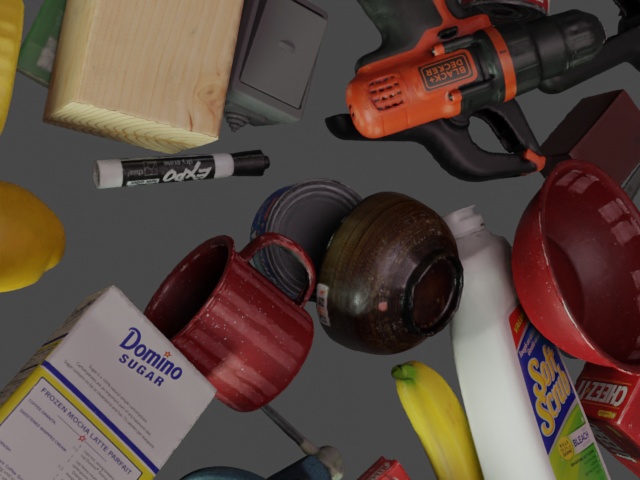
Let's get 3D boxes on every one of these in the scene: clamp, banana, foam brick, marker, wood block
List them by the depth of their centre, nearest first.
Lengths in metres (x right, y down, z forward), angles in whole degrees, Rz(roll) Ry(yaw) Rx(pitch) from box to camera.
[{"bbox_3d":[-0.100,-0.167,0.661,0.090,0.090,0.206,13,83,-25],"label":"wood block"},{"bbox_3d":[-0.090,-0.048,0.715,0.120,0.020,0.020,-6,90,-25],"label":"marker"},{"bbox_3d":[0.093,0.161,0.768,0.198,0.037,0.069,65,30,-14],"label":"banana"},{"bbox_3d":[0.095,-0.105,0.794,0.171,0.039,0.120,21,84,-20],"label":"clamp"},{"bbox_3d":[0.216,-0.072,0.840,0.078,0.051,0.053,-47,107,-20],"label":"foam brick"},{"bbox_3d":[0.258,-0.170,0.871,0.209,0.036,0.164,19,77,-25],"label":"clamp"}]

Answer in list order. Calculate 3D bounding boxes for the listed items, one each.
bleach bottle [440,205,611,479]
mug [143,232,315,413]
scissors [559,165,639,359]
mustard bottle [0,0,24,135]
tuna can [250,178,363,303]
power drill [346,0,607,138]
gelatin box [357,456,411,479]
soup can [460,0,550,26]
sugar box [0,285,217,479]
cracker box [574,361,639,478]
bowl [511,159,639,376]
[{"bbox_3d":[0.137,0.098,0.772,0.102,0.068,0.251,-15,84,-49],"label":"bleach bottle"},{"bbox_3d":[-0.051,0.048,0.687,0.081,0.093,0.117,40,90,-23],"label":"mug"},{"bbox_3d":[0.233,0.016,0.863,0.201,0.016,0.096,-38,104,-21],"label":"scissors"},{"bbox_3d":[-0.274,-0.118,0.612,0.191,0.058,0.096,11,80,-24],"label":"mustard bottle"},{"bbox_3d":[-0.005,0.001,0.744,0.086,0.034,0.086,1,87,-25],"label":"tuna can"},{"bbox_3d":[0.085,-0.179,0.741,0.184,0.057,0.188,-19,80,-5],"label":"power drill"},{"bbox_3d":[0.047,0.211,0.758,0.073,0.030,0.089,-37,103,-23],"label":"gelatin box"},{"bbox_3d":[0.143,-0.215,0.805,0.068,0.069,0.102,10,83,-24],"label":"soup can"},{"bbox_3d":[-0.142,0.118,0.581,0.093,0.048,0.176,49,50,-14],"label":"sugar box"},{"bbox_3d":[0.309,0.094,0.859,0.164,0.072,0.213,40,73,-23],"label":"cracker box"},{"bbox_3d":[0.188,0.025,0.770,0.161,0.055,0.162,22,57,-38],"label":"bowl"}]
